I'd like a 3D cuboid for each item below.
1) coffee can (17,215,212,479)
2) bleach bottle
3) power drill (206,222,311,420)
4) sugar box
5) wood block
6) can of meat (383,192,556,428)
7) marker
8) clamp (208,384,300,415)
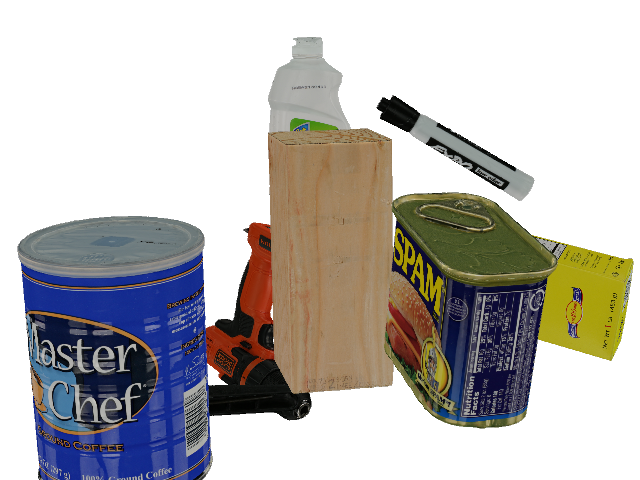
[{"bbox_3d":[-0.115,0.066,0.613,0.103,0.140,0.103,-1,16,0],"label":"coffee can"},{"bbox_3d":[-0.001,-0.081,1.093,0.102,0.251,0.068,-6,14,-17],"label":"bleach bottle"},{"bbox_3d":[-0.053,0.087,1.189,0.057,0.188,0.185,12,12,-47],"label":"power drill"},{"bbox_3d":[0.197,0.043,1.003,0.176,0.093,0.048,13,34,21],"label":"sugar box"},{"bbox_3d":[0.009,0.014,0.900,0.090,0.206,0.091,-3,12,-11],"label":"wood block"},{"bbox_3d":[0.070,0.033,0.531,0.057,0.084,0.102,-3,24,-15],"label":"can of meat"},{"bbox_3d":[0.093,-0.066,0.743,0.121,0.020,0.020,30,-3,-5],"label":"marker"},{"bbox_3d":[-0.134,0.149,0.974,0.210,0.036,0.164,23,36,31],"label":"clamp"}]
